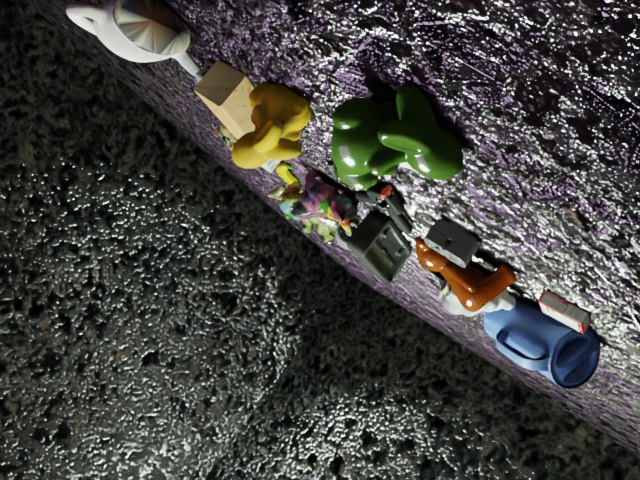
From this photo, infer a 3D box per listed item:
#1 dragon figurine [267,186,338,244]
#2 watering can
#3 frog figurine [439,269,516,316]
[{"bbox_3d":[0.006,-0.092,1.833,0.412,0.124,0.239,22,-16,13],"label":"dragon figurine"},{"bbox_3d":[-0.345,-0.421,1.093,0.346,0.104,0.225,14,0,-40],"label":"watering can"},{"bbox_3d":[0.364,0.125,1.193,0.160,0.120,0.140,22,29,8],"label":"frog figurine"}]
